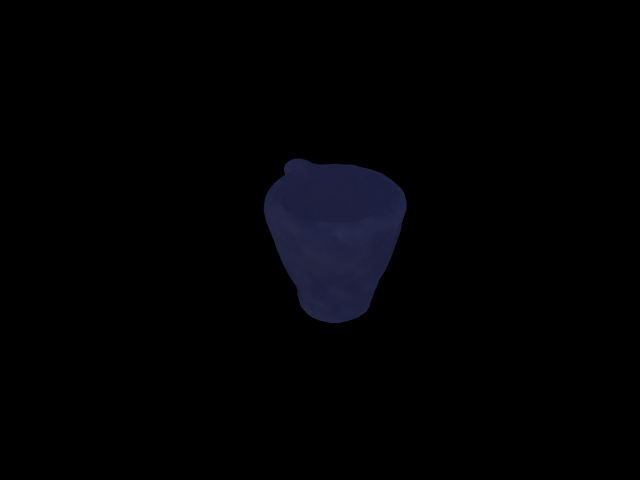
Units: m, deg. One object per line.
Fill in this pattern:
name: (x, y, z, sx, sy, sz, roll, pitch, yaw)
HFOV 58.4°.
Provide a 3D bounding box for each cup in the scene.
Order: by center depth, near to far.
cup: (0.004, 0.001, 0.400, 0.092, 0.095, 0.117, -16, 37, -22)
